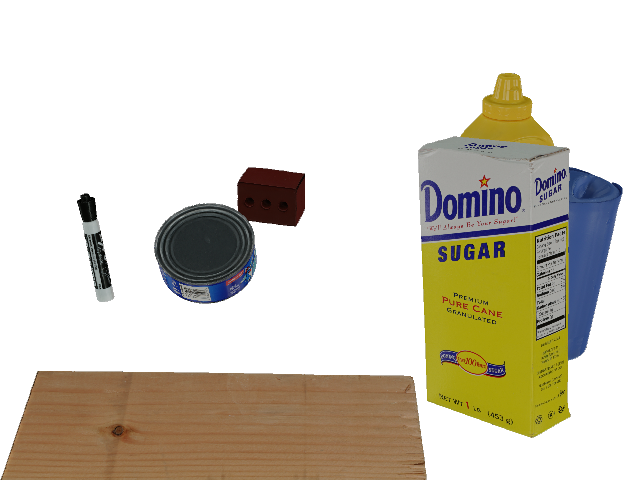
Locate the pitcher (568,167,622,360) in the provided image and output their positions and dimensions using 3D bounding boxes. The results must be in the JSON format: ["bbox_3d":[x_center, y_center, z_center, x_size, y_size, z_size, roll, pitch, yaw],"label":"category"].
[{"bbox_3d":[0.302,0.034,1.396,0.149,0.243,0.145,5,23,6],"label":"pitcher"}]

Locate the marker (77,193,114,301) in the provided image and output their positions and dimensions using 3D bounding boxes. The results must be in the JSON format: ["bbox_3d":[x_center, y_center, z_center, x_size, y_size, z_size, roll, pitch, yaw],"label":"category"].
[{"bbox_3d":[-0.242,0.008,1.147,0.020,0.121,0.020,-6,21,2],"label":"marker"}]

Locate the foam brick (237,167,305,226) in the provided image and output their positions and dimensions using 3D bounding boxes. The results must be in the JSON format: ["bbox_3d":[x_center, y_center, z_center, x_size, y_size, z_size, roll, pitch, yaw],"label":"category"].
[{"bbox_3d":[-0.061,-0.055,1.339,0.078,0.053,0.051,7,29,11],"label":"foam brick"}]

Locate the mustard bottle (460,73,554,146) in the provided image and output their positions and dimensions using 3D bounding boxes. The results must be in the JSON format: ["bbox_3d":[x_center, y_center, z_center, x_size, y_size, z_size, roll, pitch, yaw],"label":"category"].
[{"bbox_3d":[0.155,-0.048,0.913,0.096,0.192,0.058,-10,24,-22],"label":"mustard bottle"}]

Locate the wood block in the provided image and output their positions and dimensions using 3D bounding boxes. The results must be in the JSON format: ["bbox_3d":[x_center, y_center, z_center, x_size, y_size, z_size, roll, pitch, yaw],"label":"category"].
[{"bbox_3d":[-0.052,0.131,0.570,0.206,0.090,0.091,1,33,-1],"label":"wood block"}]

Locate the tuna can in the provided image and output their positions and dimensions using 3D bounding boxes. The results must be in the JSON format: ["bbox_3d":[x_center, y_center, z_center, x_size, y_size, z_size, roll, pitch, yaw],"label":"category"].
[{"bbox_3d":[-0.098,0.011,0.918,0.086,0.086,0.034,0,-36,3],"label":"tuna can"}]

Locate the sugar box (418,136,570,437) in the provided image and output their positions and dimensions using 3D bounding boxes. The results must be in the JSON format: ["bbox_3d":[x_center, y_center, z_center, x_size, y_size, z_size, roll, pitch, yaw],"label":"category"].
[{"bbox_3d":[0.109,0.026,0.675,0.048,0.176,0.094,-19,20,-38],"label":"sugar box"}]
